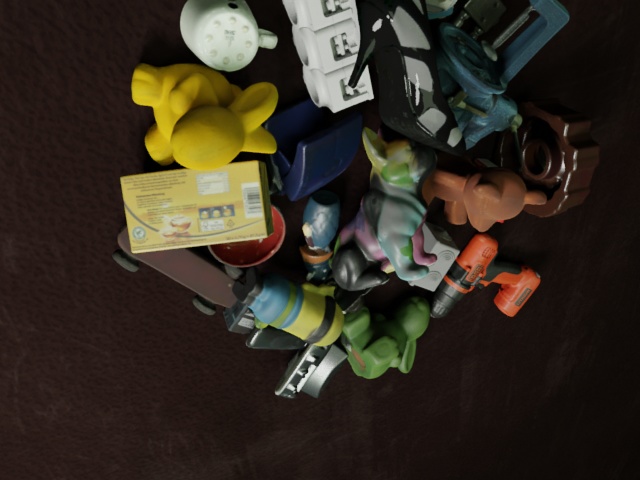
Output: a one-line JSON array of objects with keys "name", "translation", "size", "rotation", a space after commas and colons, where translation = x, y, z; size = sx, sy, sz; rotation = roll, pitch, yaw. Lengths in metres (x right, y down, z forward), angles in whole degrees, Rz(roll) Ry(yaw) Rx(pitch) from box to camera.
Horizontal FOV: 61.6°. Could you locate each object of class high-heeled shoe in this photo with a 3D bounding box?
[{"name": "high-heeled shoe", "translation": [0.126, -0.203, 0.641], "size": [0.248, 0.086, 0.145], "rotation": [22, 96, -42]}]

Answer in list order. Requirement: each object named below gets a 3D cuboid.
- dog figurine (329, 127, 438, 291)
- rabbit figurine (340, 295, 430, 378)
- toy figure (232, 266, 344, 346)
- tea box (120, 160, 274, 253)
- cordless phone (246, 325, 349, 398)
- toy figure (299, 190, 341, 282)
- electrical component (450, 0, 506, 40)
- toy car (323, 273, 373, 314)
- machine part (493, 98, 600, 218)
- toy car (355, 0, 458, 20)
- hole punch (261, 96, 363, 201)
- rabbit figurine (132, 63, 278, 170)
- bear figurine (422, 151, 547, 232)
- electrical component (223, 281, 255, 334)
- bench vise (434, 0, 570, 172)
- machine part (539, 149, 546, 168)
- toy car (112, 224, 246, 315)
[{"name": "dog figurine", "translation": [0.084, -0.050, 0.771], "size": [0.192, 0.108, 0.219], "rotation": [-13, 94, 29]}, {"name": "rabbit figurine", "translation": [0.135, 0.176, 0.969], "size": [0.170, 0.121, 0.158], "rotation": [-30, 134, -21]}, {"name": "toy figure", "translation": [-0.043, 0.104, 0.810], "size": [0.180, 0.089, 0.082], "rotation": [27, 139, -37]}, {"name": "tea box", "translation": [-0.148, -0.042, 0.667], "size": [0.170, 0.068, 0.098], "rotation": [-5, 96, 3]}, {"name": "cordless phone", "translation": [-0.059, 0.195, 0.891], "size": [0.184, 0.089, 0.146], "rotation": [15, 116, -43]}, {"name": "toy figure", "translation": [0.000, -0.002, 0.825], "size": [0.064, 0.058, 0.154], "rotation": [-2, 128, -13]}, {"name": "electrical component", "translation": [0.220, -0.314, 0.726], "size": [0.063, 0.021, 0.094], "rotation": [27, 113, -35]}, {"name": "toy car", "translation": [0.076, 0.048, 0.892], "size": [0.201, 0.056, 0.073], "rotation": [-46, 133, 13]}, {"name": "machine part", "translation": [0.339, -0.125, 0.815], "size": [0.056, 0.180, 0.179], "rotation": [-12, 126, -19]}, {"name": "toy car", "translation": [0.115, -0.312, 0.635], "size": [0.161, 0.103, 0.109], "rotation": [10, 119, -26]}, {"name": "hole punch", "translation": [-0.005, -0.115, 0.705], "size": [0.142, 0.092, 0.115], "rotation": [-37, 134, -31]}, {"name": "rabbit figurine", "translation": [-0.128, -0.127, 0.614], "size": [0.162, 0.173, 0.121], "rotation": [-3, 119, -16]}, {"name": "bear figurine", "translation": [0.220, -0.058, 0.785], "size": [0.120, 0.196, 0.131], "rotation": [2, 115, -23]}, {"name": "electrical component", "translation": [-0.119, 0.106, 0.854], "size": [0.119, 0.048, 0.075], "rotation": [28, 107, -36]}, {"name": "bench vise", "translation": [0.231, -0.226, 0.702], "size": [0.223, 0.129, 0.240], "rotation": [26, 133, -22]}, {"name": "machine part", "translation": [0.383, -0.141, 0.904], "size": [0.084, 0.039, 0.138], "rotation": [11, 116, -34]}, {"name": "toy car", "translation": [-0.195, 0.033, 0.769], "size": [0.202, 0.053, 0.089], "rotation": [36, 91, -34]}]
